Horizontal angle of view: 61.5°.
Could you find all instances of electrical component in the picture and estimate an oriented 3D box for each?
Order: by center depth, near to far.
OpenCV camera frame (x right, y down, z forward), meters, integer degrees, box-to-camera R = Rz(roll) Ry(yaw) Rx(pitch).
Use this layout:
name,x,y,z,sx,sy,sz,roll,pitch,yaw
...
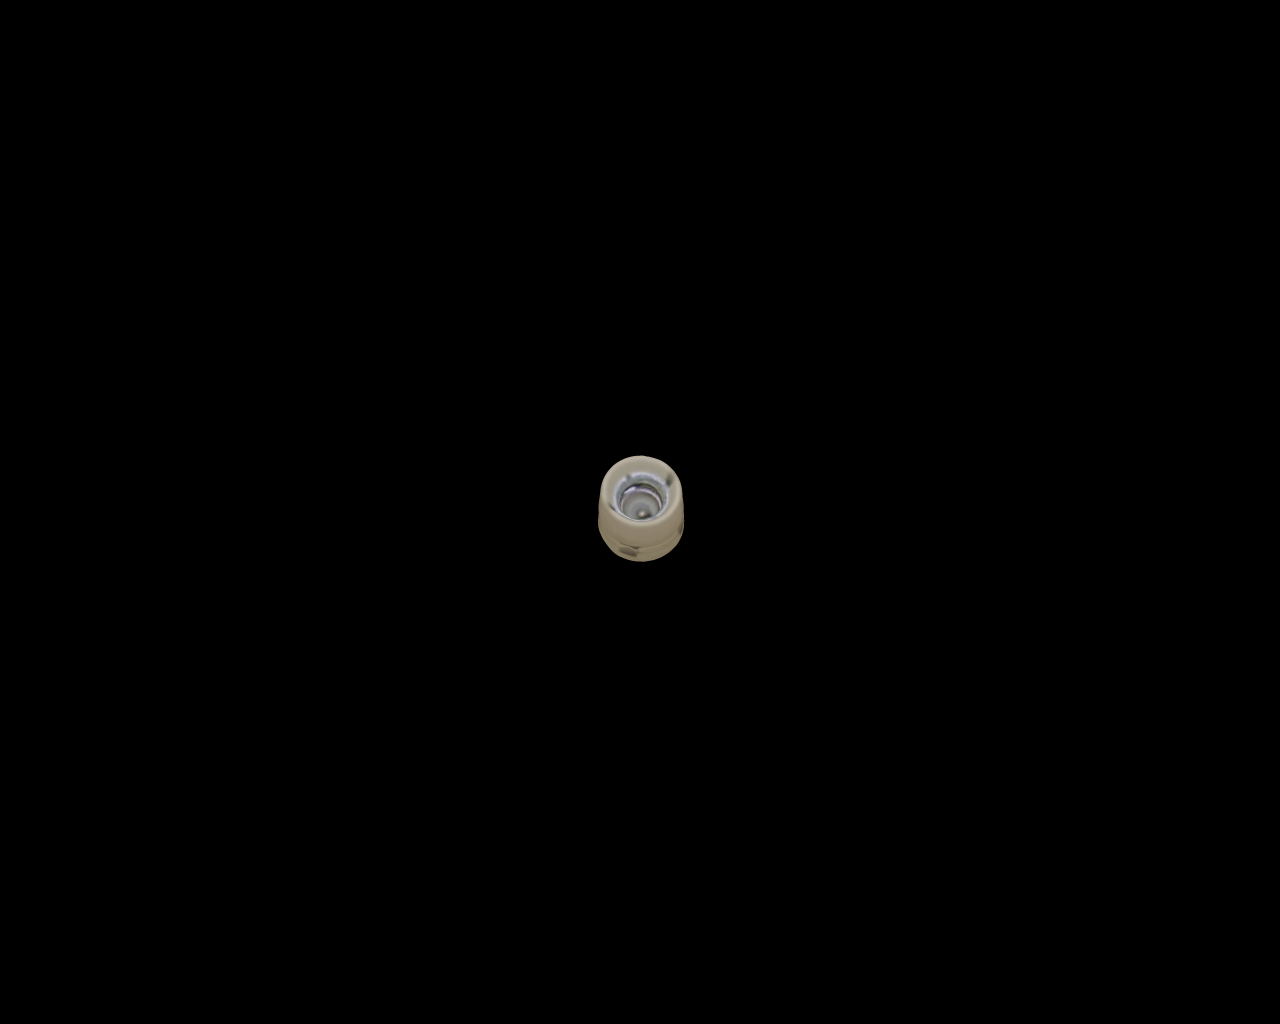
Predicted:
name,x,y,z,sx,sy,sz,roll,pitch,yaw
electrical component,0.001,-0.003,0.650,0.055,0.055,0.047,0,-27,0
